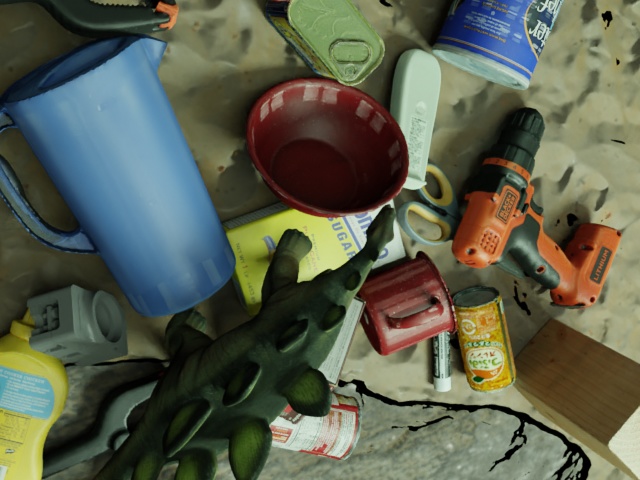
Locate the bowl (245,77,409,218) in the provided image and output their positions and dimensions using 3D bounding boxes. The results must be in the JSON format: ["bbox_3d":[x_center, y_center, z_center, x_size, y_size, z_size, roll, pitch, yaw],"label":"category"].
[{"bbox_3d":[0.001,-0.078,1.024,0.162,0.055,0.162,9,56,-13],"label":"bowl"}]

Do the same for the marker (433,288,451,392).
[{"bbox_3d":[0.132,0.106,1.162,0.020,0.020,0.121,-8,105,-19],"label":"marker"}]

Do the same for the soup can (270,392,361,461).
[{"bbox_3d":[-0.017,0.185,1.099,0.102,0.069,0.068,16,97,-22],"label":"soup can"}]

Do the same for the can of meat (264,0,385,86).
[{"bbox_3d":[0.002,-0.198,1.004,0.057,0.084,0.102,-45,113,-5],"label":"can of meat"}]

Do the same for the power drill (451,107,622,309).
[{"bbox_3d":[0.237,-0.025,1.141,0.187,0.057,0.184,33,76,-26],"label":"power drill"}]

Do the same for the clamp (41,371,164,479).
[{"bbox_3d":[-0.205,0.197,1.049,0.120,0.039,0.171,30,84,-28],"label":"clamp"}]

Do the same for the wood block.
[{"bbox_3d":[0.298,0.171,1.137,0.090,0.206,0.090,-47,114,-4],"label":"wood block"}]

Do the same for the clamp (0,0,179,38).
[{"bbox_3d":[-0.216,-0.238,0.894,0.210,0.036,0.164,16,78,-9],"label":"clamp"}]

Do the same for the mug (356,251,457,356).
[{"bbox_3d":[0.087,0.070,1.087,0.081,0.117,0.093,-22,103,-9],"label":"mug"}]

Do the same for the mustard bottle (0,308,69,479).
[{"bbox_3d":[-0.287,0.151,0.990,0.096,0.058,0.191,17,90,-7],"label":"mustard bottle"}]

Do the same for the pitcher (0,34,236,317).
[{"bbox_3d":[-0.180,-0.050,0.955,0.144,0.149,0.243,-54,127,-49],"label":"pitcher"}]

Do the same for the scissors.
[{"bbox_3d":[0.155,-0.021,1.138,0.201,0.016,0.096,14,71,-40],"label":"scissors"}]

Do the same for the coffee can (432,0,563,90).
[{"bbox_3d":[0.184,-0.233,1.054,0.102,0.103,0.140,21,95,-24],"label":"coffee can"}]

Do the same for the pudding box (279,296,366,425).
[{"bbox_3d":[-0.003,0.114,1.049,0.039,0.090,0.113,29,47,-11],"label":"pudding box"}]

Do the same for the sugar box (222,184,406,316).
[{"bbox_3d":[-0.007,0.001,1.071,0.176,0.048,0.093,-21,109,-14],"label":"sugar box"}]
